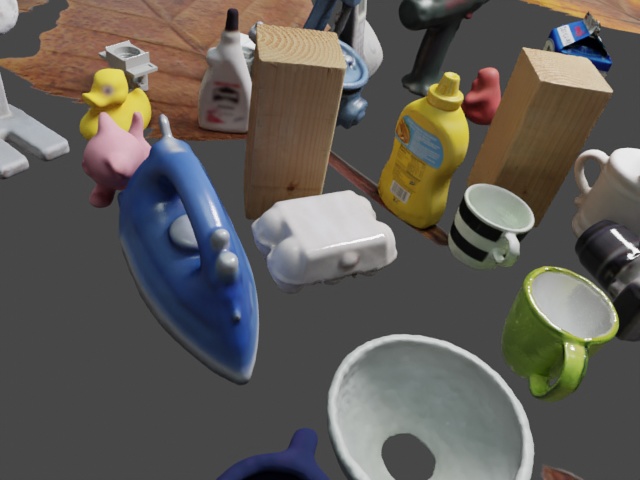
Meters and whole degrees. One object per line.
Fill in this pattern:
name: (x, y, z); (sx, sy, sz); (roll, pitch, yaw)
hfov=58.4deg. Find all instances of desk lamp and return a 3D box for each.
desk lamp: (-0.402, -0.213, 0.659); (0.202, 0.213, 0.118); (29, 44, 18)

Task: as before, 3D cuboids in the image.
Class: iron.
iron: (-0.116, -0.001, 0.552); (0.119, 0.141, 0.257); (-15, 48, -27)

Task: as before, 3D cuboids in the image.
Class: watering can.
watering can: (0.416, -0.071, 0.723); (0.172, 0.194, 0.101); (17, 42, 5)

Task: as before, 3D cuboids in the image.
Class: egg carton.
egg carton: (0.006, 0.002, 0.633); (0.151, 0.069, 0.107); (-12, 47, -25)

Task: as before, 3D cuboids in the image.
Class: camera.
camera: (0.383, 0.031, 0.673); (0.143, 0.101, 0.136); (-8, 46, -22)

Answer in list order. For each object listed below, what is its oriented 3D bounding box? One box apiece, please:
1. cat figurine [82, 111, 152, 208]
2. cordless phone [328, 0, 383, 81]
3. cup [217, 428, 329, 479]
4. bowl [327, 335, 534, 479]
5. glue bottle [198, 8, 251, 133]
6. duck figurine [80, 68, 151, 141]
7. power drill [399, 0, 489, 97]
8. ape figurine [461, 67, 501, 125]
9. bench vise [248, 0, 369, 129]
cat figurine: (-0.223, -0.096, 0.647); (0.067, 0.118, 0.128); (12, 41, -1)
cordless phone: (0.068, -0.372, 0.974); (0.094, 0.185, 0.148); (20, 42, 8)
cup: (-0.031, 0.196, 0.390); (0.091, 0.095, 0.118); (18, 42, 6)
bowl: (0.082, 0.164, 0.470); (0.167, 0.075, 0.167); (7, 42, -6)
glue bottle: (-0.125, -0.228, 0.776); (0.078, 0.173, 0.037); (2, 43, -12)
duck figurine: (-0.271, -0.185, 0.758); (0.077, 0.086, 0.105); (29, 44, 18)
power drill: (0.219, -0.358, 0.979); (0.230, 0.208, 0.075); (-22, 52, -33)
ape figurine: (0.272, -0.245, 0.955); (0.078, 0.092, 0.076); (-18, 50, -30)
bench vise: (-0.015, -0.286, 0.832); (0.207, 0.220, 0.121); (16, 42, 3)
